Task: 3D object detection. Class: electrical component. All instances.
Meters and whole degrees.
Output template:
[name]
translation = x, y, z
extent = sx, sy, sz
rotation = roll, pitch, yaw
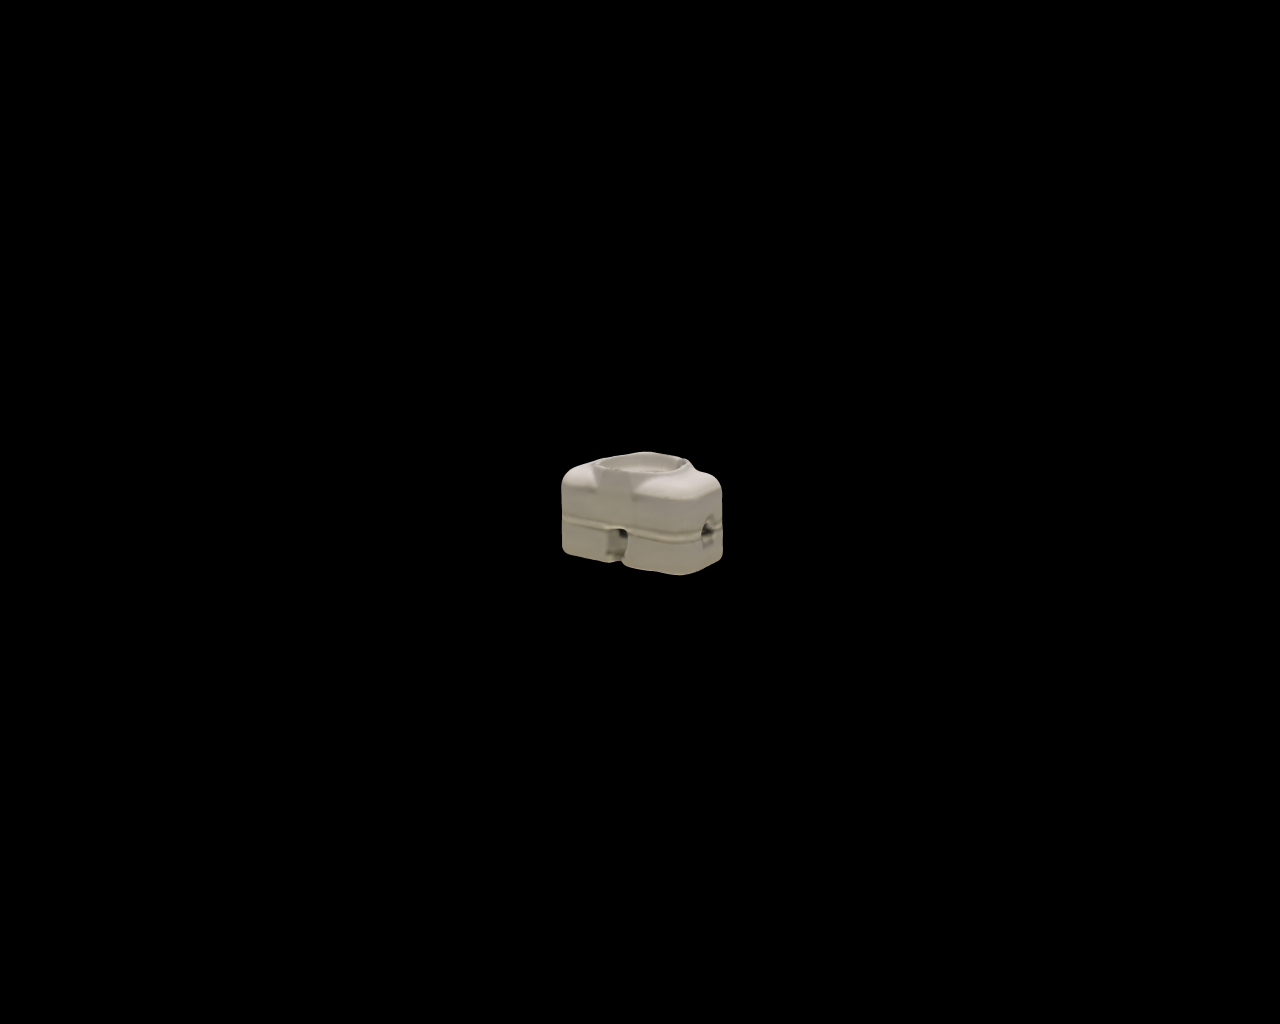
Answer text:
[electrical component]
translation = 0.001, -0.003, 0.650
extent = 0.095, 0.059, 0.054
rotation = 10, 18, 33
